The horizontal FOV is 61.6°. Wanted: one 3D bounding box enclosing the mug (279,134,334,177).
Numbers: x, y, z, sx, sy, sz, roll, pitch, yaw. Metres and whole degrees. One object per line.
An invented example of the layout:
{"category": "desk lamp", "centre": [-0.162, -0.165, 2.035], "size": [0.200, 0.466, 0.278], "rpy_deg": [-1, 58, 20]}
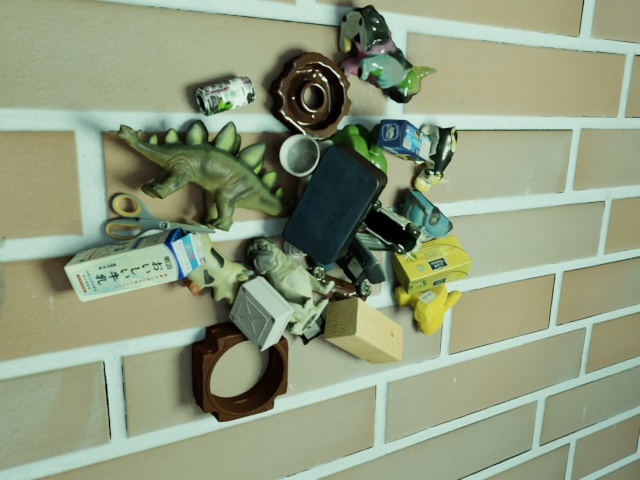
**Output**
{"category": "mug", "centre": [-0.021, -0.175, 1.110], "size": [0.109, 0.107, 0.081], "rpy_deg": [-29, 85, 8]}

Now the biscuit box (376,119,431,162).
{"category": "biscuit box", "centre": [0.191, -0.220, 1.205], "size": [0.202, 0.063, 0.059], "rpy_deg": [5, 94, -63]}

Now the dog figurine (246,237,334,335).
{"category": "dog figurine", "centre": [-0.085, 0.100, 1.160], "size": [0.121, 0.191, 0.172], "rpy_deg": [-26, 147, -53]}

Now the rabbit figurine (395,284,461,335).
{"category": "rabbit figurine", "centre": [0.284, 0.169, 1.405], "size": [0.162, 0.122, 0.173], "rpy_deg": [-39, 133, -27]}

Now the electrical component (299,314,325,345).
{"category": "electrical component", "centre": [-0.036, 0.175, 1.230], "size": [0.075, 0.048, 0.119], "rpy_deg": [-27, 121, 0]}

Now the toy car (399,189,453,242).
{"category": "toy car", "centre": [0.249, -0.048, 1.327], "size": [0.103, 0.109, 0.161], "rpy_deg": [-43, 141, 14]}

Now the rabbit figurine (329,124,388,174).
{"category": "rabbit figurine", "centre": [0.088, -0.183, 1.204], "size": [0.170, 0.121, 0.159], "rpy_deg": [13, 89, -50]}

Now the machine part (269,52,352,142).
{"category": "machine part", "centre": [-0.020, -0.298, 1.127], "size": [0.179, 0.056, 0.179], "rpy_deg": [-7, 105, -28]}

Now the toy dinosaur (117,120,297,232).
{"category": "toy dinosaur", "centre": [-0.180, -0.116, 1.055], "size": [0.471, 0.105, 0.198], "rpy_deg": [30, 82, -43]}

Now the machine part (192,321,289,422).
{"category": "machine part", "centre": [-0.171, 0.281, 1.171], "size": [0.201, 0.087, 0.200], "rpy_deg": [-5, 105, -30]}

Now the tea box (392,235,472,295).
{"category": "tea box", "centre": [0.276, 0.060, 1.334], "size": [0.170, 0.098, 0.068], "rpy_deg": [-17, 141, -13]}

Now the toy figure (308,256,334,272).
{"category": "toy figure", "centre": [-0.004, -0.003, 1.208], "size": [0.064, 0.058, 0.154], "rpy_deg": [-16, 113, -13]}

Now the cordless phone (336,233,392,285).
{"category": "cordless phone", "centre": [0.134, 0.037, 1.255], "size": [0.184, 0.147, 0.088], "rpy_deg": [1, 128, -39]}

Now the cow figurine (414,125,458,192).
{"category": "cow figurine", "centre": [0.286, -0.194, 1.305], "size": [0.068, 0.098, 0.167], "rpy_deg": [3, 101, -37]}

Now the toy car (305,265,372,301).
{"category": "toy car", "centre": [0.027, 0.111, 1.235], "size": [0.202, 0.089, 0.053], "rpy_deg": [21, 58, -34]}

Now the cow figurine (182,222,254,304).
{"category": "cow figurine", "centre": [-0.222, 0.051, 1.087], "size": [0.127, 0.086, 0.194], "rpy_deg": [-36, 116, -11]}

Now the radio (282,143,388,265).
{"category": "radio", "centre": [0.030, -0.069, 1.094], "size": [0.229, 0.131, 0.073], "rpy_deg": [-60, 166, 24]}

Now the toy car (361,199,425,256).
{"category": "toy car", "centre": [0.152, -0.037, 1.251], "size": [0.202, 0.056, 0.073], "rpy_deg": [34, 112, -8]}

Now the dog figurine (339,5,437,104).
{"category": "dog figurine", "centre": [0.153, -0.399, 1.175], "size": [0.219, 0.109, 0.191], "rpy_deg": [-5, 102, -33]}
